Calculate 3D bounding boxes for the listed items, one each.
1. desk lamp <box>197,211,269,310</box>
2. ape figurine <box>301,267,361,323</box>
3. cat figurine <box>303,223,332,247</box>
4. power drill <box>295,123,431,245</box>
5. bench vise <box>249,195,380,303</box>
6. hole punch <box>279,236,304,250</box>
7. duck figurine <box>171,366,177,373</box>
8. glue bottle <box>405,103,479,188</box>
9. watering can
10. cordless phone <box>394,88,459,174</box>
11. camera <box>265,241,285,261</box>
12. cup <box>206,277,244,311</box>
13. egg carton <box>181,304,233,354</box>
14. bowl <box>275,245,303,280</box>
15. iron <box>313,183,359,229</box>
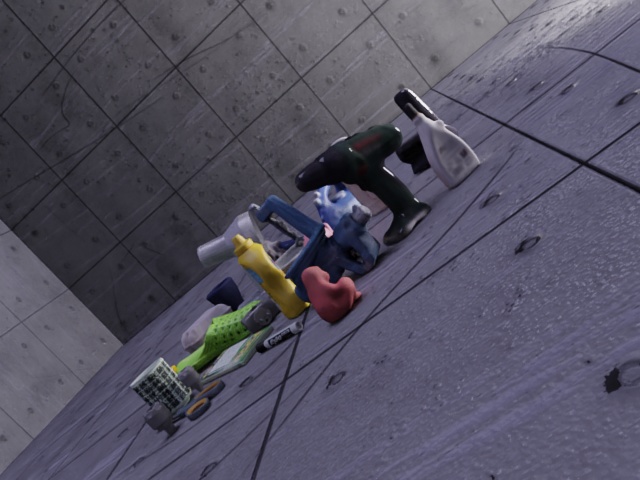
[{"bbox_3d":[-0.198,0.062,1.472,0.203,0.213,0.118,-41,9,3],"label":"desk lamp"},{"bbox_3d":[0.009,0.079,0.903,0.076,0.092,0.077,-47,11,-35],"label":"ape figurine"},{"bbox_3d":[0.011,0.004,1.178,0.067,0.118,0.128,-36,10,26],"label":"cat figurine"},{"bbox_3d":[0.092,-0.098,1.033,0.230,0.208,0.075,-45,10,-26],"label":"power drill"},{"bbox_3d":[-0.010,-0.016,1.029,0.207,0.220,0.121,-40,9,9],"label":"bench vise"},{"bbox_3d":[-0.042,0.015,1.437,0.101,0.091,0.108,-42,9,-9],"label":"hole punch"},{"bbox_3d":[-0.332,0.311,1.239,0.104,0.086,0.077,-37,10,24],"label":"duck figurine"},{"bbox_3d":[0.213,-0.182,1.048,0.078,0.173,0.037,-43,9,-11],"label":"glue bottle"},{"bbox_3d":[0.099,-0.159,1.355,0.101,0.194,0.172,-42,9,-5],"label":"watering can"},{"bbox_3d":[0.225,-0.265,1.369,0.147,0.185,0.094,-32,13,45],"label":"cordless phone"},{"bbox_3d":[-0.169,0.074,1.666,0.143,0.101,0.137,-36,10,29],"label":"camera"},{"bbox_3d":[-0.258,0.164,1.619,0.092,0.095,0.117,-41,9,-2],"label":"cup"},{"bbox_3d":[-0.294,0.235,1.508,0.150,0.069,0.107,-48,11,-37],"label":"egg carton"},{"bbox_3d":[-0.043,0.058,1.290,0.167,0.075,0.167,-40,9,8],"label":"bowl"},{"bbox_3d":[0.044,-0.107,1.505,0.118,0.141,0.259,-34,11,38],"label":"iron"}]
